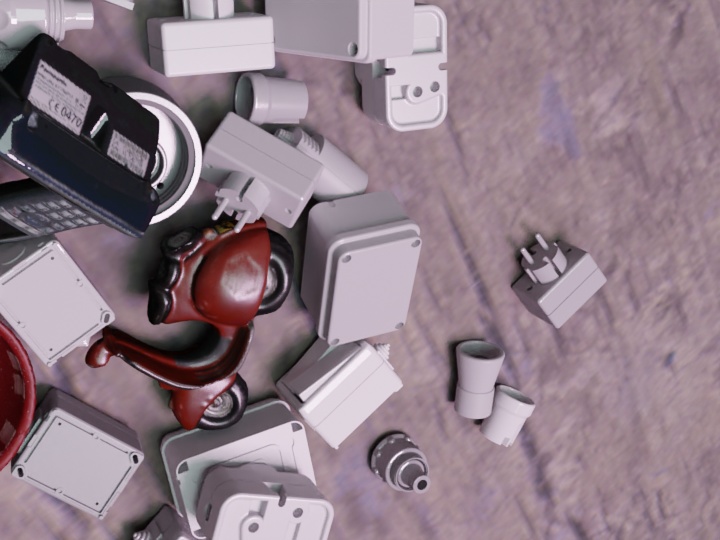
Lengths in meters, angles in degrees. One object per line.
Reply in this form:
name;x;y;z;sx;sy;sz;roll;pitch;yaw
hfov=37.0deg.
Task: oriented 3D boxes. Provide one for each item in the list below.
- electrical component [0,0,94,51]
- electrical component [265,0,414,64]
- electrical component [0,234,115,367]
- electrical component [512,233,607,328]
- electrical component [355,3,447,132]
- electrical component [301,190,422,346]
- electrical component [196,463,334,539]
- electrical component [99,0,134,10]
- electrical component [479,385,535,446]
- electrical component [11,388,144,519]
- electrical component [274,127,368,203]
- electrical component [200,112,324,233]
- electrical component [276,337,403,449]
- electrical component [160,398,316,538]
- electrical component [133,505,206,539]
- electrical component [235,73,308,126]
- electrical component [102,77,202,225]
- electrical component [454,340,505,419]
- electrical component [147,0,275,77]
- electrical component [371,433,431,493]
electrical component;-0.196;-0.157;0.660;0.062;0.043;0.043;-5;108;-24
electrical component;-0.016;-0.211;0.782;0.056;0.109;0.108;-16;114;-42
electrical component;-0.230;0.019;0.792;0.062;0.061;0.096;-37;126;-11
electrical component;0.172;0.000;0.977;0.066;0.047;0.076;-43;119;-7
electrical component;0.032;-0.163;0.852;0.054;0.059;0.095;-10;110;-22
electrical component;0.000;0.000;0.866;0.078;0.057;0.113;-13;138;-21
electrical component;-0.077;0.190;0.847;0.095;0.059;0.053;11;101;-27
electrical component;-0.235;-0.229;0.680;0.186;0.105;0.060;16;99;-28
electrical component;0.137;0.137;1.010;0.040;0.040;0.046;18;103;-29
electrical component;-0.225;0.137;0.832;0.096;0.061;0.061;34;91;-21
electrical component;-0.037;-0.084;0.854;0.081;0.043;0.043;38;88;-30
electrical component;-0.083;-0.061;0.804;0.083;0.047;0.075;30;60;-1
electrical component;-0.015;0.090;0.910;0.096;0.062;0.061;-43;119;-7
electrical component;-0.102;0.162;0.896;0.113;0.057;0.078;-18;112;-19
electrical component;-0.151;0.248;0.898;0.061;0.061;0.096;-49;119;-4
electrical component;-0.068;-0.131;0.828;0.046;0.040;0.040;-2;107;-29
electrical component;-0.167;-0.083;0.784;0.108;0.060;0.108;-8;109;-23
electrical component;0.106;0.102;0.984;0.044;0.044;0.065;-5;113;-24
electrical component;-0.110;-0.184;0.786;0.083;0.047;0.075;-9;110;-22
electrical component;0.042;0.179;0.965;0.048;0.062;0.048;-8;109;-23
